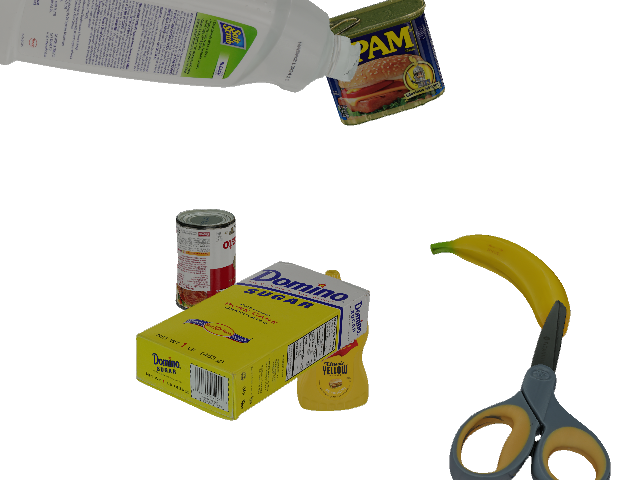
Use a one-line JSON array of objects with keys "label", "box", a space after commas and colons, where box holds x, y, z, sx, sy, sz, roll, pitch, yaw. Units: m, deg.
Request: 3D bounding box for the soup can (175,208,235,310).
[{"label": "soup can", "box": [-0.129, 0.022, 1.195, 0.068, 0.102, 0.068, 2, 18, -1]}]

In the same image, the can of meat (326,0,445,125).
[{"label": "can of meat", "box": [0.051, -0.156, 0.928, 0.102, 0.084, 0.057, -15, 28, 9]}]

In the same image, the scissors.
[{"label": "scissors", "box": [0.147, 0.096, 0.642, 0.096, 0.016, 0.201, 20, 35, 28]}]

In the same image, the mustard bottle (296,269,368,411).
[{"label": "mustard bottle", "box": [0.016, 0.131, 1.427, 0.096, 0.192, 0.058, -2, 18, -6]}]

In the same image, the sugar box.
[{"label": "sugar box", "box": [-0.047, 0.070, 0.815, 0.093, 0.048, 0.175, 18, 30, 30]}]

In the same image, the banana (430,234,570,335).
[{"label": "banana", "box": [0.194, 0.038, 1.066, 0.069, 0.037, 0.198, -34, 37, -15]}]

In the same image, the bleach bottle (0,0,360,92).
[{"label": "bleach bottle", "box": [-0.098, -0.147, 0.747, 0.250, 0.068, 0.103, 11, -39, -12]}]
